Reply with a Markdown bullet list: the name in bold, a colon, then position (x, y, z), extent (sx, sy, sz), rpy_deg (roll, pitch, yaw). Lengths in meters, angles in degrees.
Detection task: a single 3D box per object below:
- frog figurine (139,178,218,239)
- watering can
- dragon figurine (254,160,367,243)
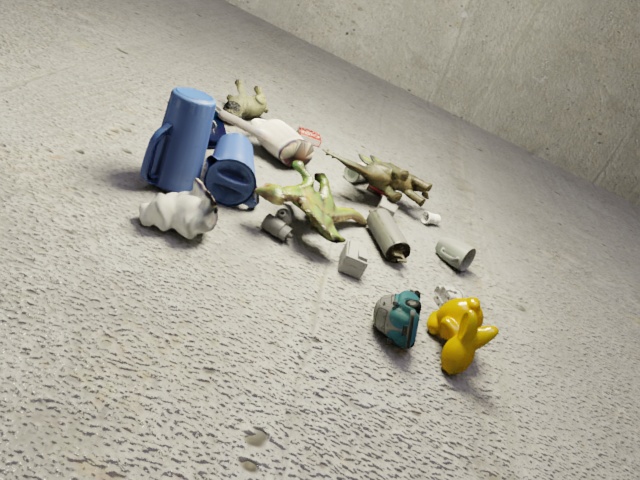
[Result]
- **frog figurine**: position (-0.315, -0.056, 1.158), extent (0.160, 0.120, 0.139), rpy_deg (-29, 63, -14)
- **watering can**: position (-0.155, -0.330, 1.669), extent (0.227, 0.102, 0.348), rpy_deg (43, 25, 27)
- **dragon figurine**: position (0.004, -0.069, 1.381), extent (0.407, 0.120, 0.248), rpy_deg (26, 30, -28)
